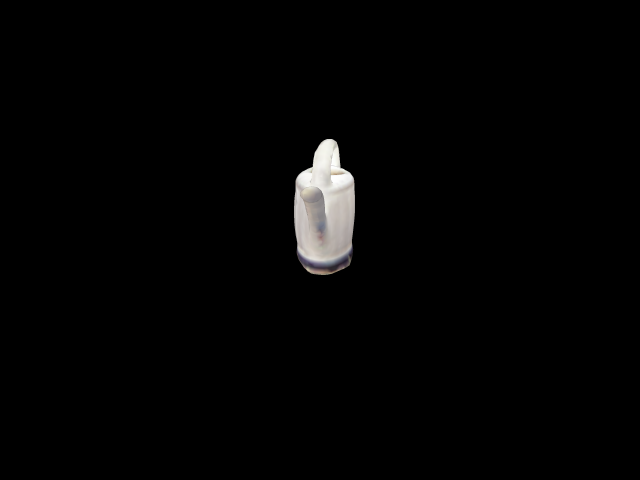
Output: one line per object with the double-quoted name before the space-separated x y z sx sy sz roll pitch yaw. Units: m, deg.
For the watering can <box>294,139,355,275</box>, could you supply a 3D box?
"watering can" 0.003 -0.043 0.850 0.104 0.221 0.353 3 21 7
